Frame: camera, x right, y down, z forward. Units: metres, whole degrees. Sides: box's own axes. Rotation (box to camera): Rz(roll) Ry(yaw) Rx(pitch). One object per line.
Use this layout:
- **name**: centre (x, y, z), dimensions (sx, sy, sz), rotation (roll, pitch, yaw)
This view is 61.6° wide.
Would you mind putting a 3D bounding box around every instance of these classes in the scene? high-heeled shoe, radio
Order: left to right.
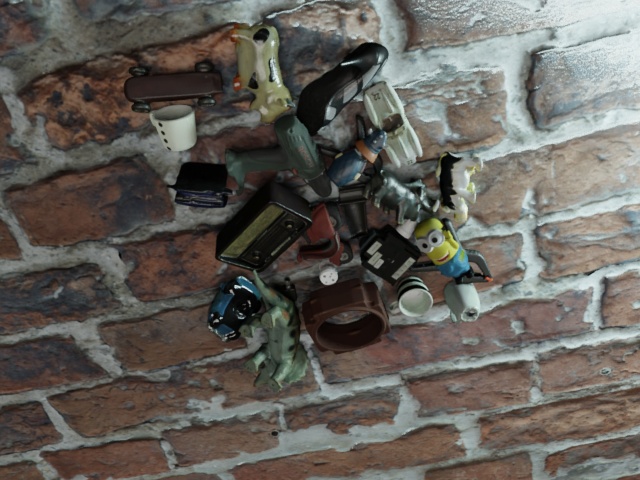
- **radio**: centre (-0.129, -0.022, 1.228), dimensions (0.131, 0.073, 0.229), rotation (24, 131, -32)
- **high-heeled shoe**: centre (0.045, -0.313, 1.138), dimensions (0.086, 0.145, 0.248), rotation (54, 139, 10)

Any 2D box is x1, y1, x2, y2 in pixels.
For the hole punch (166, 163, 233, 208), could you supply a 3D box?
- **hole punch**: centre (-0.262, -0.105, 1.198), dimensions (0.142, 0.116, 0.092), rotation (7, 126, -5)

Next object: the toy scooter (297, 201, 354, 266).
- **toy scooter**: centre (-0.003, -0.004, 1.284), dimensions (0.135, 0.075, 0.183), rotation (-15, 123, 5)

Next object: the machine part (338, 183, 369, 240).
- **machine part**: centre (0.086, -0.067, 1.271), dimensions (0.084, 0.039, 0.138), rotation (-9, 114, -3)

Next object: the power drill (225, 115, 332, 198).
- **power drill**: centre (-0.093, -0.156, 1.181), dimensions (0.207, 0.086, 0.231), rotation (-7, 140, 11)

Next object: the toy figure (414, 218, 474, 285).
- **toy figure**: centre (0.292, 0.026, 1.276), dimensions (0.082, 0.089, 0.180), rotation (-44, 114, 7)

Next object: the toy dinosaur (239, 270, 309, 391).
- **toy dinosaur**: centre (-0.104, 0.229, 1.359), dimensions (0.131, 0.192, 0.404), rotation (14, 116, 20)

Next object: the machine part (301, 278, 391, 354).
- **machine part**: centre (0.068, 0.198, 1.361), dimensions (0.202, 0.087, 0.200), rotation (-19, 135, 6)

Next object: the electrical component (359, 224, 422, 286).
- **electrical component**: centre (0.164, 0.031, 1.319), dimensions (0.134, 0.058, 0.115), rotation (36, 110, -19)

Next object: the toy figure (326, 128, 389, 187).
- **toy figure**: centre (0.082, -0.180, 1.156), dimensions (0.154, 0.058, 0.064), rotation (-40, 119, 14)

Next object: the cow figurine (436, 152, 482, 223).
- **cow figurine**: centre (0.309, -0.119, 1.235), dimensions (0.098, 0.068, 0.167), rotation (5, 116, 1)

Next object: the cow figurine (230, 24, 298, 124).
- **cow figurine**: centre (-0.112, -0.335, 1.094), dimensions (0.127, 0.085, 0.194), rotation (1, 118, 4)

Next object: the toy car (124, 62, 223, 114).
- **toy car**: centre (-0.301, -0.313, 1.107), dimensions (0.202, 0.053, 0.089), rotation (-6, 89, -1)

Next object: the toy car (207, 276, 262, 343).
- **toy car**: centre (-0.228, 0.173, 1.351), dimensions (0.109, 0.161, 0.103), rotation (43, 154, -29)

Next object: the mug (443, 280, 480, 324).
- **mug**: centre (0.362, 0.169, 1.374), dimensions (0.081, 0.107, 0.109), rotation (17, 115, -10)

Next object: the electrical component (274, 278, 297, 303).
- **electrical component**: centre (-0.093, 0.140, 1.387), dimensions (0.063, 0.021, 0.093), rotation (-7, 123, 2)

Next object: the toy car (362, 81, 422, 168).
- **toy car**: centre (0.158, -0.246, 1.165), dimensions (0.073, 0.056, 0.201), rotation (-26, 116, 11)

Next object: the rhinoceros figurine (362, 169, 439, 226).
- **rhinoceros figurine**: centre (0.188, -0.098, 1.226), dimensions (0.190, 0.073, 0.112), rotation (24, 102, -28)
